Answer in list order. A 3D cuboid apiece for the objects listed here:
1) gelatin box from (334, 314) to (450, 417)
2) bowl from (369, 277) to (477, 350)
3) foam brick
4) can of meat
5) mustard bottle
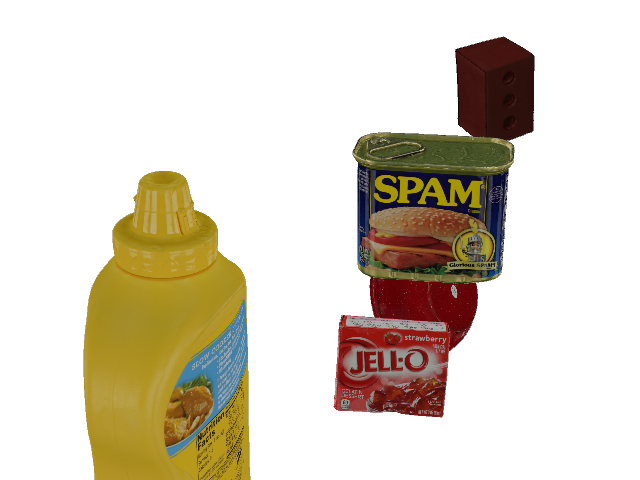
[{"bbox_3d":[0.057,0.101,0.857,0.089,0.073,0.030,4,14,3],"label":"gelatin box"},{"bbox_3d":[0.128,0.060,1.201,0.055,0.162,0.161,-11,-8,43],"label":"bowl"},{"bbox_3d":[0.157,-0.134,0.957,0.053,0.078,0.051,-19,36,-16],"label":"foam brick"},{"bbox_3d":[0.073,-0.021,0.699,0.102,0.084,0.057,4,25,10],"label":"can of meat"},{"bbox_3d":[-0.062,0.062,0.448,0.058,0.192,0.096,12,28,18],"label":"mustard bottle"}]
